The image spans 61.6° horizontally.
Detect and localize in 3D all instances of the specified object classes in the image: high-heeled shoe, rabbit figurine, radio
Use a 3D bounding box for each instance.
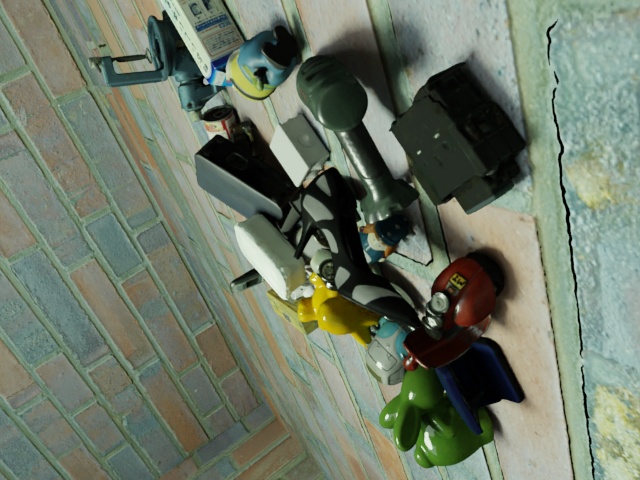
[{"bbox_3d":[0.059,0.002,0.714,0.249,0.145,0.086,30,-175,35],"label":"high-heeled shoe"},{"bbox_3d":[0.036,0.136,0.996,0.162,0.122,0.173,32,-175,-2],"label":"rabbit figurine"},{"bbox_3d":[-0.144,-0.108,1.085,0.230,0.073,0.131,32,153,11],"label":"radio"},{"bbox_3d":[0.175,0.275,0.884,0.170,0.159,0.121,66,169,-16],"label":"rabbit figurine"}]

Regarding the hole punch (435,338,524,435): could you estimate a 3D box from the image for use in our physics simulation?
[{"bbox_3d":[0.213,0.205,0.786,0.142,0.092,0.116,57,164,-9],"label":"hole punch"}]

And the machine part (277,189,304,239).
[{"bbox_3d":[-0.037,-0.056,0.953,0.039,0.084,0.139,36,140,-2],"label":"machine part"}]

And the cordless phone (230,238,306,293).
[{"bbox_3d":[-0.122,0.047,1.191,0.089,0.184,0.146,55,161,20],"label":"cordless phone"}]

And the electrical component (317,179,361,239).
[{"bbox_3d":[0.018,-0.060,0.855,0.047,0.075,0.119,61,-174,-27],"label":"electrical component"}]

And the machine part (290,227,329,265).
[{"bbox_3d":[-0.002,-0.003,0.993,0.079,0.079,0.243,57,159,3],"label":"machine part"}]

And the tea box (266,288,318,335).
[{"bbox_3d":[-0.046,0.151,1.292,0.170,0.098,0.068,25,142,59],"label":"tea box"}]

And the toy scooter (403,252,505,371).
[{"bbox_3d":[0.161,0.103,0.684,0.075,0.135,0.183,45,155,34],"label":"toy scooter"}]

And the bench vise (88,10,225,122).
[{"bbox_3d":[-0.314,-0.329,1.038,0.129,0.241,0.223,35,134,55],"label":"bench vise"}]

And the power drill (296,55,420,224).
[{"bbox_3d":[0.041,-0.133,0.672,0.232,0.086,0.207,-105,-10,-72],"label":"power drill"}]

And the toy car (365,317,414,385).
[{"bbox_3d":[0.129,0.204,0.956,0.109,0.103,0.161,46,155,33],"label":"toy car"}]

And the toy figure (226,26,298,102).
[{"bbox_3d":[-0.088,-0.260,0.815,0.180,0.082,0.089,9,126,62],"label":"toy figure"}]

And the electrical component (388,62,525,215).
[{"bbox_3d":[0.141,-0.095,0.554,0.134,0.058,0.115,56,162,6],"label":"electrical component"}]

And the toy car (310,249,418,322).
[{"bbox_3d":[0.074,0.079,0.904,0.202,0.056,0.073,26,167,18],"label":"toy car"}]

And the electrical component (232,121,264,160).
[{"bbox_3d":[-0.148,-0.197,1.106,0.078,0.045,0.102,-99,-6,-58],"label":"electrical component"}]

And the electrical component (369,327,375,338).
[{"bbox_3d":[0.094,0.185,1.126,0.094,0.021,0.063,18,136,62],"label":"electrical component"}]

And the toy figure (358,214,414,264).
[{"bbox_3d":[0.089,0.000,0.820,0.064,0.058,0.154,20,160,-10],"label":"toy figure"}]
